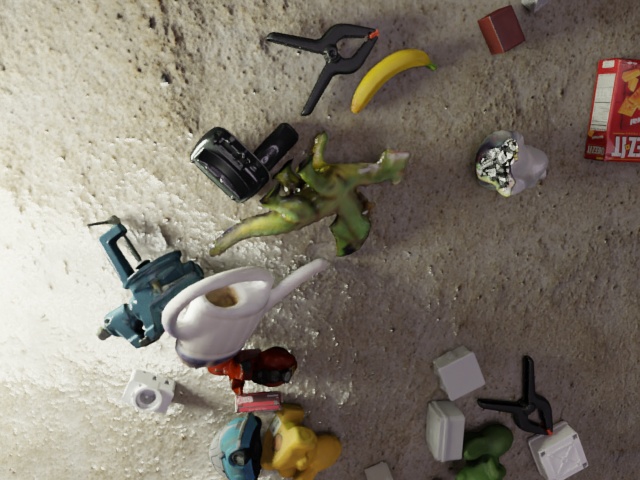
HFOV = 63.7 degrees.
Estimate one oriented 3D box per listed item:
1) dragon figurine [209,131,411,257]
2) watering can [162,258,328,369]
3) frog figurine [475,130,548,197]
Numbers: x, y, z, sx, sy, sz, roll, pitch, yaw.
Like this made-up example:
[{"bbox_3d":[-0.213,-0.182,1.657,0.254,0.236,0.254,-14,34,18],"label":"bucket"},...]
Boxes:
[{"bbox_3d":[0.003,-0.051,1.012,0.408,0.124,0.240,-43,115,9],"label":"dragon figurine"},{"bbox_3d":[-0.144,0.132,0.989,0.349,0.106,0.220,-8,138,-42],"label":"watering can"},{"bbox_3d":[0.401,-0.163,1.074,0.161,0.122,0.137,-18,99,-44],"label":"frog figurine"}]
